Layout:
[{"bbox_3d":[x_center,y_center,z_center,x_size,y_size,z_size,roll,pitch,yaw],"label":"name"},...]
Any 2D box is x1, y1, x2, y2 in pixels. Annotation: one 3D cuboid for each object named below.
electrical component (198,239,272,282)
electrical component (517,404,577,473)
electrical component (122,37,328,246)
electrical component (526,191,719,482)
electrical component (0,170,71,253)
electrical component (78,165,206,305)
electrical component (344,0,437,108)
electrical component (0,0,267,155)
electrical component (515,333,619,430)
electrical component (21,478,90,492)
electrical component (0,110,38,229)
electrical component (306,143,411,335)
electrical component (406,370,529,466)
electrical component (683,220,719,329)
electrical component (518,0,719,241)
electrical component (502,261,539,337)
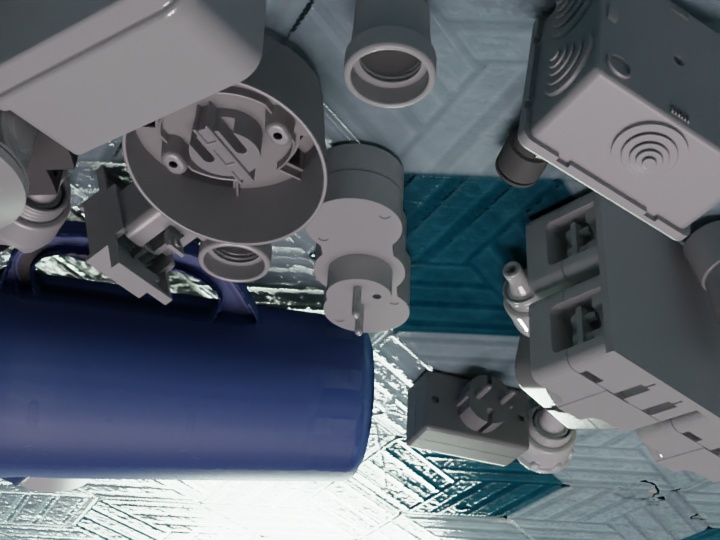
[{"bbox_3d":[-0.068,-0.022,0.605,0.040,0.046,0.040,2,147,2],"label":"electrical component"},{"bbox_3d":[0.142,0.120,0.808,0.048,0.048,0.062,5,140,-2],"label":"electrical component"},{"bbox_3d":[-0.064,-0.065,0.521,0.099,0.064,0.099,2,147,1],"label":"electrical component"},{"bbox_3d":[0.174,0.045,0.631,0.186,0.105,0.060,30,139,-34],"label":"electrical component"},{"bbox_3d":[-0.180,-0.040,0.591,0.043,0.043,0.062,21,142,-25],"label":"electrical component"},{"bbox_3d":[-0.113,-0.027,0.583,0.064,0.081,0.042,-34,136,13],"label":"electrical component"},{"bbox_3d":[0.014,-0.102,0.475,0.040,0.046,0.040,2,147,2],"label":"electrical component"},{"bbox_3d":[-0.099,-0.107,0.448,0.113,0.078,0.057,-18,144,29],"label":"electrical component"},{"bbox_3d":[0.151,0.066,0.704,0.059,0.053,0.095,-5,149,38],"label":"electrical component"},{"bbox_3d":[-0.224,0.106,0.773,0.099,0.099,0.064,14,140,-15],"label":"electrical component"},{"bbox_3d":[-0.184,-0.055,0.474,0.080,0.051,0.080,2,147,2],"label":"electrical component"},{"bbox_3d":[0.000,0.000,0.608,0.052,0.073,0.138,0,147,6],"label":"electrical component"},{"bbox_3d":[0.086,0.101,0.779,0.083,0.047,0.075,14,146,-16],"label":"electrical component"},{"bbox_3d":[0.209,0.004,0.602,0.044,0.065,0.044,-11,140,-9],"label":"electrical component"},{"bbox_3d":[0.120,-0.075,0.458,0.100,0.099,0.048,29,136,-16],"label":"electrical component"},{"bbox_3d":[0.104,0.016,0.659,0.035,0.035,0.061,-14,141,24],"label":"electrical component"}]
